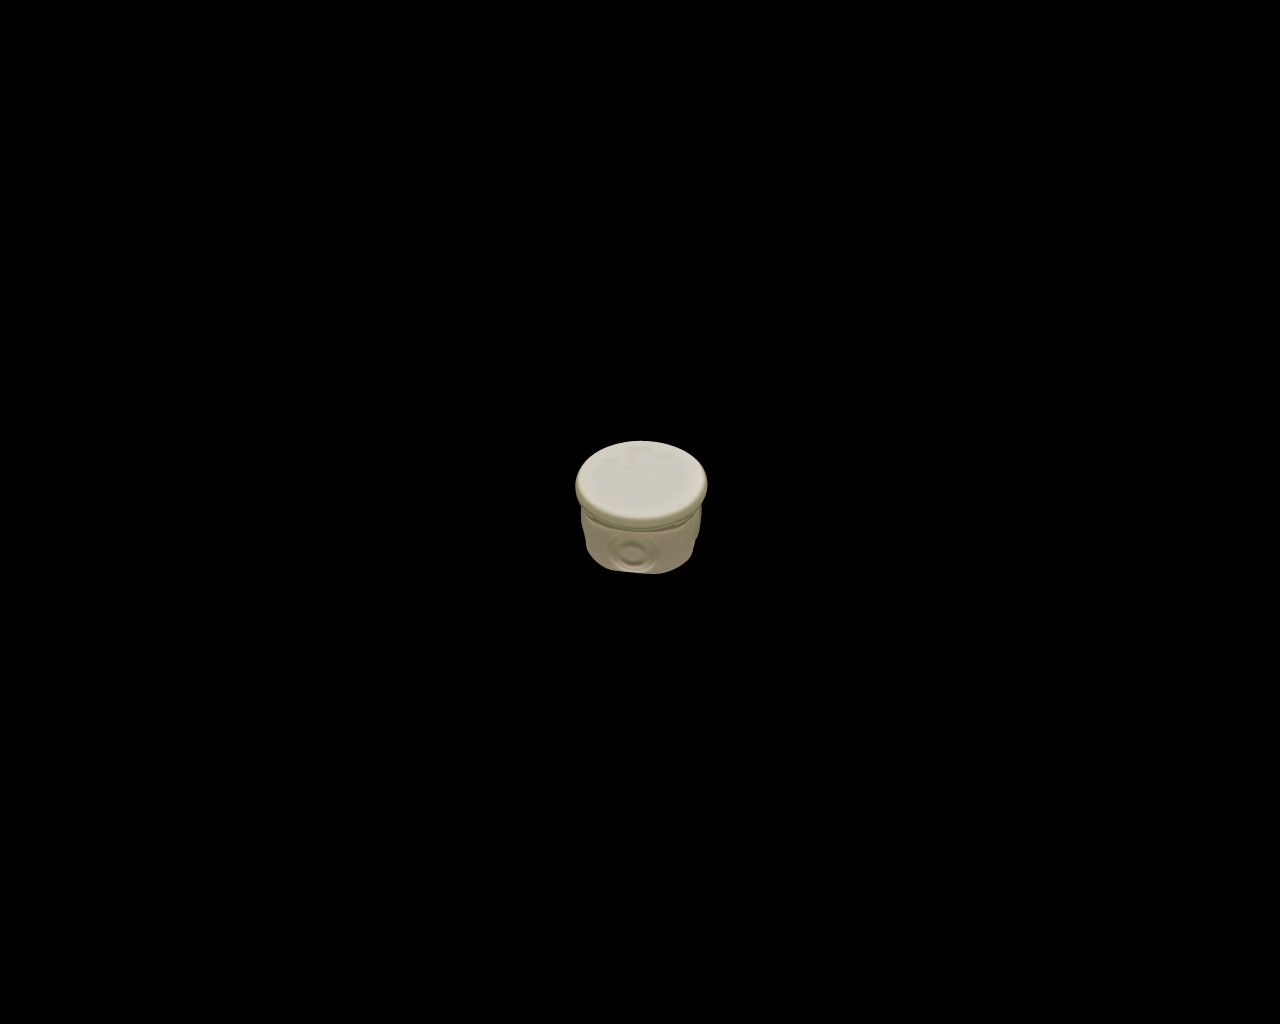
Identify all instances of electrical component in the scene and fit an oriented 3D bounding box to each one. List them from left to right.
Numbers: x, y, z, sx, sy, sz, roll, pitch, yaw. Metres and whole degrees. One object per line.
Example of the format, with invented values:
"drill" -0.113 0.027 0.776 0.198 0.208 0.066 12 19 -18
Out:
"electrical component" 0.001 -0.003 0.650 0.080 0.050 0.080 0 40 0
